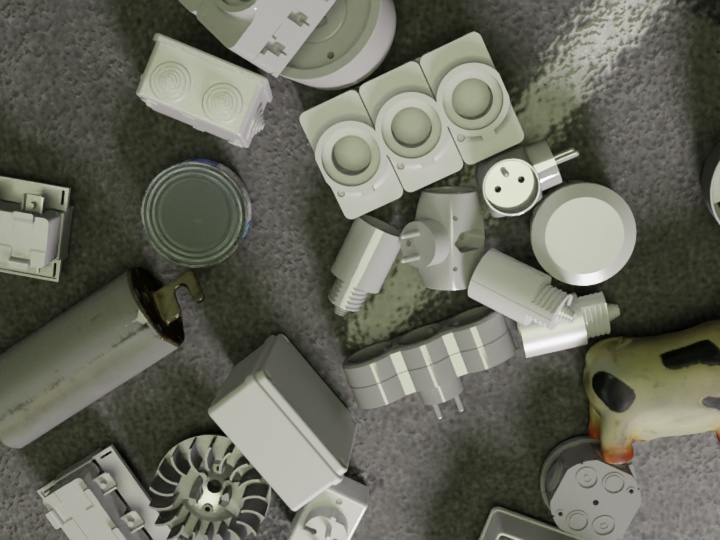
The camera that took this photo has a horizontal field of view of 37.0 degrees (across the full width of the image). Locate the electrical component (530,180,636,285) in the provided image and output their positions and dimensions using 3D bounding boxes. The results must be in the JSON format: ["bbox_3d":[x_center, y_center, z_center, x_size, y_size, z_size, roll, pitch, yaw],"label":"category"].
[{"bbox_3d":[0.173,-0.031,0.848,0.080,0.051,0.080,1,103,3],"label":"electrical component"}]

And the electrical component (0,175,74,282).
[{"bbox_3d":[-0.301,-0.036,0.864,0.121,0.063,0.078,10,103,0],"label":"electrical component"}]

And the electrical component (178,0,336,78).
[{"bbox_3d":[-0.092,-0.222,0.773,0.089,0.062,0.150,-51,58,11],"label":"electrical component"}]

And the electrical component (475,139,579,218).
[{"bbox_3d":[0.130,-0.076,0.827,0.079,0.077,0.044,-23,101,7],"label":"electrical component"}]

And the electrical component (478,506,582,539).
[{"bbox_3d":[0.146,0.272,0.914,0.109,0.056,0.108,20,103,-2],"label":"electrical component"}]

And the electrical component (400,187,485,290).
[{"bbox_3d":[0.059,-0.023,0.846,0.043,0.079,0.077,11,107,44],"label":"electrical component"}]

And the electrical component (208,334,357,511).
[{"bbox_3d":[-0.059,0.119,0.864,0.056,0.108,0.108,-38,98,12],"label":"electrical component"}]

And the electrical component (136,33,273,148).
[{"bbox_3d":[-0.117,-0.133,0.817,0.100,0.100,0.048,22,89,-2],"label":"electrical component"}]

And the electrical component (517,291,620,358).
[{"bbox_3d":[0.169,0.041,0.868,0.081,0.043,0.043,-13,102,5],"label":"electrical component"}]

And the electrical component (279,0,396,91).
[{"bbox_3d":[-0.025,-0.188,0.811,0.108,0.060,0.108,-2,83,21],"label":"electrical component"}]

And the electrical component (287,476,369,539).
[{"bbox_3d":[-0.028,0.214,0.899,0.047,0.076,0.065,26,102,-3],"label":"electrical component"}]

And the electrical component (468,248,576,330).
[{"bbox_3d":[0.130,0.020,0.836,0.081,0.043,0.043,28,103,21],"label":"electrical component"}]

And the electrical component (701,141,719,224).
[{"bbox_3d":[0.315,-0.067,0.826,0.099,0.064,0.099,1,103,3],"label":"electrical component"}]

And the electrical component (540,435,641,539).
[{"bbox_3d":[0.192,0.183,0.895,0.080,0.051,0.080,1,103,3],"label":"electrical component"}]

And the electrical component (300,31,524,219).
[{"bbox_3d":[0.040,-0.112,0.831,0.150,0.061,0.089,-24,100,8],"label":"electrical component"}]

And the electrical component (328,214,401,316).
[{"bbox_3d":[0.000,0.000,0.867,0.043,0.043,0.081,25,103,-3],"label":"electrical component"}]

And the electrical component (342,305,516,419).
[{"bbox_3d":[0.062,0.086,0.879,0.138,0.052,0.073,-20,101,7],"label":"electrical component"}]

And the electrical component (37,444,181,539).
[{"bbox_3d":[-0.213,0.222,0.917,0.079,0.063,0.121,-32,99,9],"label":"electrical component"}]
